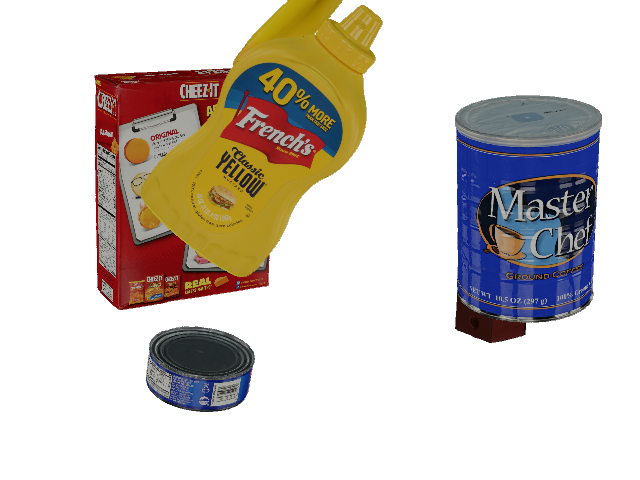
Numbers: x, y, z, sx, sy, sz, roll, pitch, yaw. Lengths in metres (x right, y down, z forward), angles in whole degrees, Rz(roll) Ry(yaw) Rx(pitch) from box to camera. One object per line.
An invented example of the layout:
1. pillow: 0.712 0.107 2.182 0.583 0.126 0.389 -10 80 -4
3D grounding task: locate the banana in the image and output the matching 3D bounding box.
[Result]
1. banana: -0.011 -0.207 0.917 0.070 0.037 0.197 -17 34 38

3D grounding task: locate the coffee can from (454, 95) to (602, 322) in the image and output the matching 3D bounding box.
1. coffee can: 0.151 -0.025 0.783 0.103 0.140 0.103 -3 23 1

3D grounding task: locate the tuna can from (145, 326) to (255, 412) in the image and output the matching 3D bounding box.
1. tuna can: -0.098 0.104 0.865 0.086 0.034 0.086 9 20 -4

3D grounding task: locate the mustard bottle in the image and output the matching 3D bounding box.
1. mustard bottle: -0.027 -0.073 0.698 0.096 0.192 0.058 40 17 -2

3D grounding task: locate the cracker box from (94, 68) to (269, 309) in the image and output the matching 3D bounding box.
1. cracker box: -0.130 -0.053 1.021 0.163 0.214 0.072 -8 21 -31

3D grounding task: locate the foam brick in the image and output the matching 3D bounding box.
1. foam brick: 0.171 0.056 1.065 0.051 0.078 0.053 -11 20 -36
